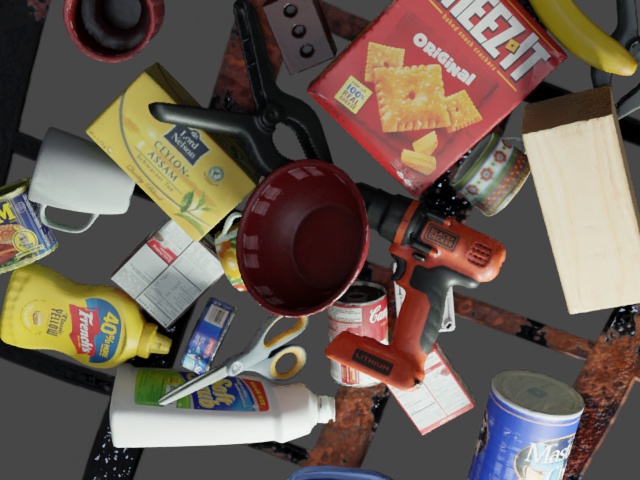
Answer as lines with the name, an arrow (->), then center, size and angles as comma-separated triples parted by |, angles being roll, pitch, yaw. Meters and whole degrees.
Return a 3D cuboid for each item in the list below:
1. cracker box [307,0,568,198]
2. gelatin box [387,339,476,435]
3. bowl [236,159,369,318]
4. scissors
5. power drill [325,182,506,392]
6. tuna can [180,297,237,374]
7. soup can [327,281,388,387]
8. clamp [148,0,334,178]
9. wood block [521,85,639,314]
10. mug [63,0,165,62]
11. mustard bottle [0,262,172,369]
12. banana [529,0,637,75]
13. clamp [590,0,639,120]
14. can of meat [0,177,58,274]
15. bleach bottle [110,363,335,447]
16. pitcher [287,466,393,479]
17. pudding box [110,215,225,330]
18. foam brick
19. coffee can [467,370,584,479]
cracker box -> 0.118, -0.173, 1.091 | 0.164, 0.072, 0.214 | 44, 105, -9
gelatin box -> 0.124, 0.168, 1.223 | 0.073, 0.030, 0.089 | -32, 102, 15
bowl -> -0.007, 0.001, 1.088 | 0.162, 0.055, 0.162 | -7, 76, 33
scissors -> -0.085, 0.150, 1.184 | 0.201, 0.016, 0.096 | -38, 127, -25
power drill -> 0.076, 0.049, 1.109 | 0.184, 0.057, 0.187 | 25, 91, 12
tuna can -> -0.125, 0.108, 1.197 | 0.034, 0.086, 0.086 | 24, 108, -1
soup can -> 0.042, 0.104, 1.190 | 0.068, 0.068, 0.102 | -1, 108, 5
clamp -> -0.057, -0.138, 1.117 | 0.209, 0.036, 0.164 | 37, 71, -22
wood block -> 0.275, -0.040, 1.094 | 0.090, 0.090, 0.206 | -12, 114, 18
mug -> -0.198, -0.242, 1.092 | 0.117, 0.081, 0.093 | -42, 100, 16
mustard bottle -> -0.263, 0.095, 1.219 | 0.191, 0.058, 0.096 | 16, 105, 0
banana -> 0.244, -0.243, 1.062 | 0.070, 0.037, 0.198 | -24, 95, 34
clamp -> 0.336, -0.195, 1.079 | 0.120, 0.039, 0.171 | 19, 114, 15
can of meat -> -0.355, -0.012, 1.195 | 0.102, 0.057, 0.084 | -18, 108, 11
bleach bottle -> -0.109, 0.190, 1.225 | 0.251, 0.102, 0.068 | 0, 122, -2
pitcher -> 0.064, 0.358, 1.243 | 0.243, 0.145, 0.149 | -1, 140, 1
pudding box -> -0.166, 0.032, 1.201 | 0.090, 0.039, 0.114 | 44, 108, -10
foam brick -> -0.020, -0.218, 1.100 | 0.053, 0.051, 0.078 | -21, 105, 11
coffee can -> 0.228, 0.231, 1.196 | 0.103, 0.102, 0.140 | 11, 109, 1
